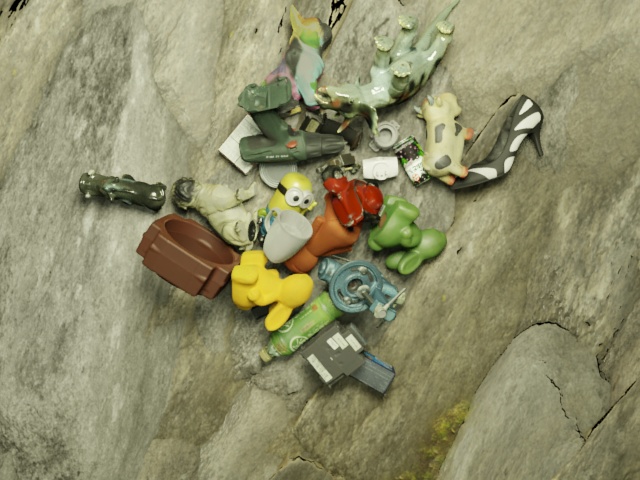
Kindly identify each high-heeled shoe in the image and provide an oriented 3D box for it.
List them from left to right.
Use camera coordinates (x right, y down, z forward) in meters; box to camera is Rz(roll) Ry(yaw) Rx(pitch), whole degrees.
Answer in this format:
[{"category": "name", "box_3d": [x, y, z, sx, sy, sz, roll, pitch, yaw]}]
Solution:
[{"category": "high-heeled shoe", "box_3d": [0.382, -0.214, 1.186, 0.249, 0.086, 0.145, -23, 93, 1]}]

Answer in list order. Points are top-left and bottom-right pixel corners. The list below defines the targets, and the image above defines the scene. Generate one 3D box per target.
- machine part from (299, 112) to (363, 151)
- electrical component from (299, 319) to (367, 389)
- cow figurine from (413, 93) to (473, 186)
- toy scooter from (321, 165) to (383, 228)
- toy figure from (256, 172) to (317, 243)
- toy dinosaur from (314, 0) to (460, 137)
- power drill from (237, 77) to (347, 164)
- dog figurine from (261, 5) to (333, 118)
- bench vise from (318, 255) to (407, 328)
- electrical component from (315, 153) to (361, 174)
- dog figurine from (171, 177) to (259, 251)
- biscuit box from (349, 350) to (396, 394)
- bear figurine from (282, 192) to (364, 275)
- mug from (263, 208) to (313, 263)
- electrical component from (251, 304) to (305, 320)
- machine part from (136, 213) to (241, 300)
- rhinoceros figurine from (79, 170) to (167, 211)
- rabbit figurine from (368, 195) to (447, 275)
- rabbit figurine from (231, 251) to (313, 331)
[{"category": "machine part", "box_3d": [0.026, -0.244, 1.205, 0.139, 0.084, 0.039, 17, 62, -8]}, {"category": "electrical component", "box_3d": [0.039, 0.250, 1.212, 0.134, 0.058, 0.115, -37, 96, 6]}, {"category": "cow figurine", "box_3d": [0.264, -0.231, 1.171, 0.127, 0.085, 0.195, 17, 74, -21]}, {"category": "toy scooter", "box_3d": [0.078, -0.077, 1.147, 0.075, 0.183, 0.135, -33, 58, 32]}, {"category": "toy figure", "box_3d": [-0.084, -0.071, 1.208, 0.089, 0.082, 0.180, 54, 126, 22]}, {"category": "toy dinosaur", "box_3d": [0.173, -0.354, 1.139, 0.131, 0.192, 0.405, 43, 60, 14]}, {"category": "power drill", "box_3d": [-0.070, -0.240, 1.122, 0.232, 0.207, 0.086, -8, 65, 8]}, {"category": "dog figurine", "box_3d": [-0.060, -0.386, 1.172, 0.192, 0.108, 0.219, -9, 93, 7]}, {"category": "bench vise", "box_3d": [0.109, 0.118, 1.152, 0.223, 0.241, 0.129, 35, 95, -22]}, {"category": "electrical component", "box_3d": [0.046, -0.163, 1.201, 0.078, 0.102, 0.045, -25, 89, 28]}, {"category": "dog figurine", "box_3d": [-0.245, -0.058, 1.235, 0.191, 0.121, 0.172, 1, 95, 17]}, {"category": "biscuit box", "box_3d": [0.079, 0.287, 1.274, 0.203, 0.059, 0.062, 30, 97, -1]}, {"category": "bear figurine", "box_3d": [-0.003, -0.001, 1.226, 0.196, 0.132, 0.120, -33, 120, 32]}, {"category": "mug", "box_3d": [-0.084, -0.008, 1.150, 0.110, 0.081, 0.107, 46, 125, 16]}, {"category": "electrical component", "box_3d": [-0.101, 0.147, 1.270, 0.119, 0.048, 0.074, -31, 95, 7]}, {"category": "machine part", "box_3d": [-0.285, 0.035, 1.186, 0.201, 0.201, 0.087, 33, 102, -2]}, {"category": "rhinoceros figurine", "box_3d": [-0.446, -0.109, 1.221, 0.190, 0.112, 0.073, 13, 100, -7]}, {"category": "rabbit figurine", "box_3d": [0.205, 0.000, 1.205, 0.170, 0.121, 0.159, 24, 91, -16]}, {"category": "rabbit figurine", "box_3d": [-0.102, 0.115, 1.178, 0.173, 0.122, 0.162, 3, 106, 3]}]
